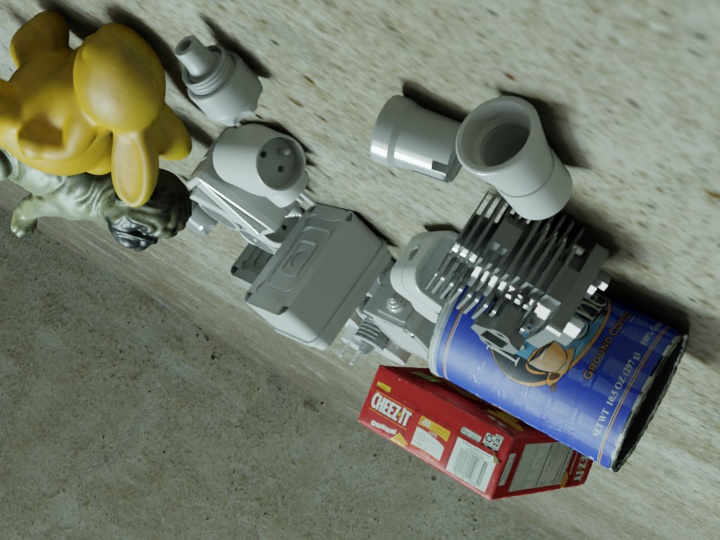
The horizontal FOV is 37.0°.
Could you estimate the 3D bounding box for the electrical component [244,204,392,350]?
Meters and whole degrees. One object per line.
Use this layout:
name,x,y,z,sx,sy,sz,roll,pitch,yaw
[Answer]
electrical component,-0.036,0.006,0.934,0.057,0.113,0.078,44,165,-32

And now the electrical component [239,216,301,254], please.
electrical component,-0.101,-0.055,1.029,0.079,0.044,0.077,36,168,-17

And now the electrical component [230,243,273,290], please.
electrical component,-0.066,0.004,1.100,0.113,0.078,0.057,22,162,42

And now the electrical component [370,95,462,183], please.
electrical component,0.034,-0.072,0.602,0.046,0.040,0.040,22,166,17

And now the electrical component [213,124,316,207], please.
electrical component,-0.068,-0.076,0.850,0.079,0.043,0.077,39,167,-31

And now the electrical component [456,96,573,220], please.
electrical component,0.082,-0.053,0.547,0.044,0.044,0.065,24,171,38

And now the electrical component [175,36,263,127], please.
electrical component,-0.096,-0.128,0.708,0.043,0.043,0.062,22,164,43

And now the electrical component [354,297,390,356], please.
electrical component,0.023,0.045,1.024,0.043,0.081,0.043,31,169,7

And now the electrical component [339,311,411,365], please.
electrical component,0.003,0.071,1.208,0.138,0.073,0.052,41,166,-35

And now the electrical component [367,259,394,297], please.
electrical component,0.000,0.000,0.999,0.040,0.040,0.078,41,166,-36

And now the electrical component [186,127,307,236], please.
electrical component,-0.094,-0.067,0.915,0.096,0.061,0.062,35,169,-14

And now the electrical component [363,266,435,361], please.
electrical component,0.053,0.037,0.962,0.062,0.061,0.096,24,166,36

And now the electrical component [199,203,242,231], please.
electrical component,-0.112,-0.070,0.967,0.045,0.055,0.045,31,169,7

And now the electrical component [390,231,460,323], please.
electrical component,0.074,0.014,0.820,0.095,0.053,0.059,36,168,-17

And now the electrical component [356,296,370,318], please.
electrical component,0.022,0.039,1.109,0.044,0.044,0.065,30,173,15

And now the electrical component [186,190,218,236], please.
electrical component,-0.188,-0.070,1.208,0.062,0.043,0.043,38,168,-20
